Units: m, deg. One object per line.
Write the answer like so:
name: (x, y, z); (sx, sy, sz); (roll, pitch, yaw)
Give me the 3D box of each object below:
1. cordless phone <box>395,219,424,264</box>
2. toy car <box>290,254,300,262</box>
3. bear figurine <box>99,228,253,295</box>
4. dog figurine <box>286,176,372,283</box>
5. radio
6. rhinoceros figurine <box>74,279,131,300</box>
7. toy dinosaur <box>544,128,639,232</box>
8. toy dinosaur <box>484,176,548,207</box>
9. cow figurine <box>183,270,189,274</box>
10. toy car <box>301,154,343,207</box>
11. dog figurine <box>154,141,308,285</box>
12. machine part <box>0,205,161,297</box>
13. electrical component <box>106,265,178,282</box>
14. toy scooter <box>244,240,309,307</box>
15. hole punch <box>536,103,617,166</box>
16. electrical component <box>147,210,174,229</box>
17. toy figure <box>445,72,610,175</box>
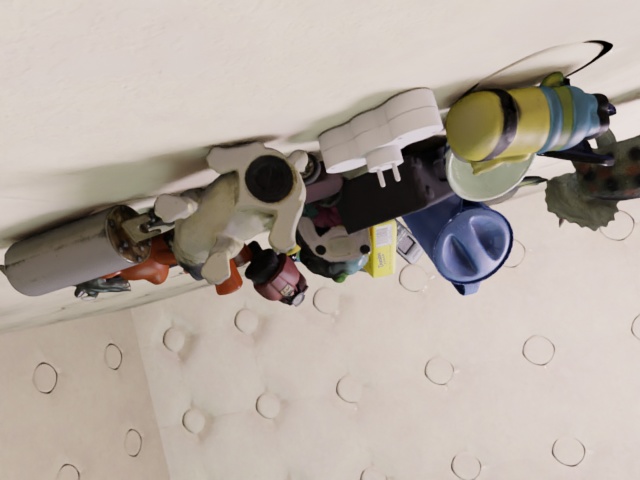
cordless phone: (0.115, 0.013, 1.061); (0.146, 0.184, 0.089); (-52, -151, -3)
toy car: (-0.032, 0.001, 1.254); (0.162, 0.109, 0.103); (-5, -170, -18)
bear figurine: (-0.222, 0.031, 0.821); (0.196, 0.131, 0.120); (-23, -156, 13)
dog figurine: (-0.002, -0.003, 0.865); (0.108, 0.191, 0.219); (-16, 162, -13)
radio: (0.133, -0.081, 0.760); (0.131, 0.073, 0.229); (-20, -177, 42)
rhinoceros figurine: (-0.426, 0.076, 1.035); (0.112, 0.073, 0.190); (-14, 176, -27)
toy dinosaur: (0.518, -0.130, 0.864); (0.131, 0.192, 0.405); (-14, 177, -36)
toy dinosaur: (0.340, -0.115, 1.073); (0.199, 0.105, 0.471); (-25, -179, 22)
cow figurine: (-0.213, 0.029, 1.090); (0.127, 0.085, 0.195); (-10, 174, 9)
toy car: (-0.068, -0.058, 0.688); (0.202, 0.053, 0.089); (-16, 160, 20)
dog figurine: (-0.096, -0.031, 0.605); (0.172, 0.121, 0.190); (-26, -176, -12)
machine part: (-0.301, 0.016, 0.668); (0.243, 0.079, 0.079); (-18, 175, 18)
electrical component: (-0.315, 0.031, 0.946); (0.115, 0.058, 0.134); (-19, 174, 25)
toy scooter: (-0.066, 0.067, 0.902); (0.075, 0.135, 0.184); (-44, -163, -3)
hole punch: (0.386, -0.162, 0.814); (0.116, 0.092, 0.142); (11, -163, 31)
electrical component: (-0.202, -0.035, 0.731); (0.063, 0.021, 0.094); (-10, 174, -43)
toy figure: (0.224, -0.132, 0.583); (0.180, 0.082, 0.089); (-7, 155, -4)
